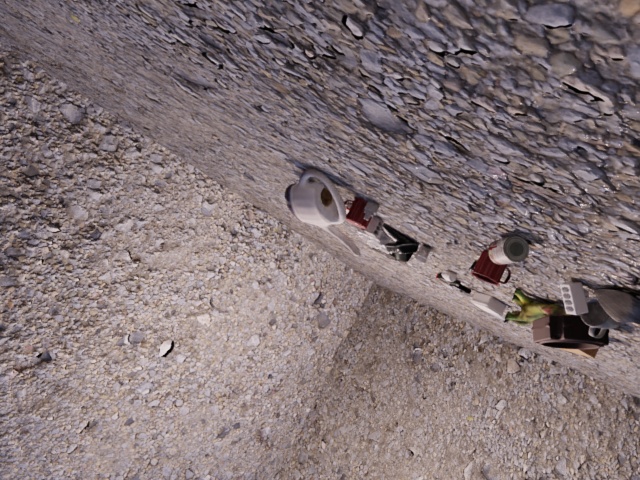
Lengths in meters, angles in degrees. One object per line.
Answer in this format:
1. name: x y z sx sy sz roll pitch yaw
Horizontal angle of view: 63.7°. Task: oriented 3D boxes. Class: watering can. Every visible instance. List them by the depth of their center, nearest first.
1. watering can: 0.005 -0.089 1.767 0.224 0.342 0.106 3 36 44

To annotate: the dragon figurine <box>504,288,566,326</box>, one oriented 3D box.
1. dragon figurine: 0.814 0.281 1.892 0.244 0.123 0.405 16 -10 25
